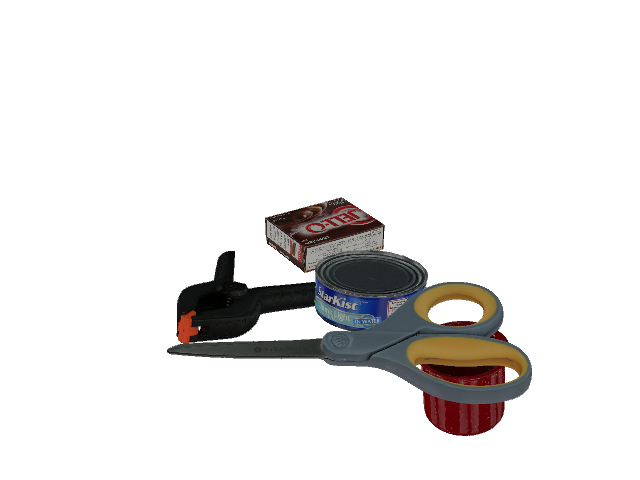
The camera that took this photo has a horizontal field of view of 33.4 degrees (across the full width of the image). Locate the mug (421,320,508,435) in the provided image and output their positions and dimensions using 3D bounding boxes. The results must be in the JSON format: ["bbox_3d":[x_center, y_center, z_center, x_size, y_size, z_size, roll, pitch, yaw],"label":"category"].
[{"bbox_3d":[0.147,0.134,1.075,0.093,0.081,0.117,8,35,22],"label":"mug"}]

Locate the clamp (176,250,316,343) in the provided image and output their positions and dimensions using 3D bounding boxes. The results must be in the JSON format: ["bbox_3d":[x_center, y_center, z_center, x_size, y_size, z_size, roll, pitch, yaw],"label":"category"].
[{"bbox_3d":[-0.092,0.054,1.049,0.120,0.039,0.171,18,22,33],"label":"clamp"}]

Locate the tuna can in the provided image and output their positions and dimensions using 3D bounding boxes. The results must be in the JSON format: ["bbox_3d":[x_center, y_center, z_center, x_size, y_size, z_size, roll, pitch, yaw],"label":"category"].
[{"bbox_3d":[0.038,0.038,0.813,0.086,0.034,0.086,2,21,-1],"label":"tuna can"}]

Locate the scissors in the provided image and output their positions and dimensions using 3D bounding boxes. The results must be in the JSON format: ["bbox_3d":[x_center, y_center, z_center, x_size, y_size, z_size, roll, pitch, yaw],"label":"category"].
[{"bbox_3d":[0.022,0.050,0.616,0.202,0.016,0.096,10,41,8],"label":"scissors"}]

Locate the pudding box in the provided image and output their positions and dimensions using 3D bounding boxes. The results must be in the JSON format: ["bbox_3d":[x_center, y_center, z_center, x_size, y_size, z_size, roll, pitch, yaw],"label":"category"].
[{"bbox_3d":[0.005,-0.008,1.246,0.113,0.039,0.090,-18,31,-28],"label":"pudding box"}]
